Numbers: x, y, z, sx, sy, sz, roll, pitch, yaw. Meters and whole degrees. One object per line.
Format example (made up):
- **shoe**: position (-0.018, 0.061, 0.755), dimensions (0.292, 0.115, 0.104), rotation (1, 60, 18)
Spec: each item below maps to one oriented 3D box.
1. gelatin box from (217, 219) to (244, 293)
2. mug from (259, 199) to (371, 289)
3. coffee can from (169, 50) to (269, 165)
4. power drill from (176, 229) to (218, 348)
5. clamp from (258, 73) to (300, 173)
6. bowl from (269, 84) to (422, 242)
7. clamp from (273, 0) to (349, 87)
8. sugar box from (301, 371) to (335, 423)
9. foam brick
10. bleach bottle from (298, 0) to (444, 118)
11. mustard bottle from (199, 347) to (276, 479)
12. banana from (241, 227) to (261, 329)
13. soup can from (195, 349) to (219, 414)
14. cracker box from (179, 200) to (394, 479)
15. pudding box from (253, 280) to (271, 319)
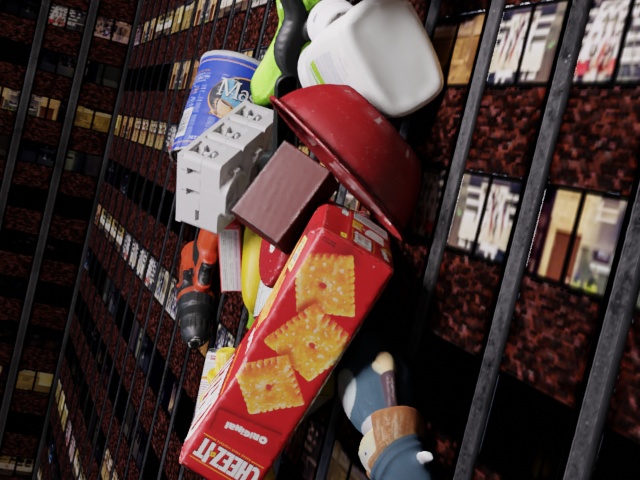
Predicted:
- **gelatin box**: position (-0.106, 0.009, 1.287), dimensions (0.073, 0.030, 0.089), rotation (-88, -3, -66)
- **mug**: position (-0.006, 0.001, 0.983), dimensions (0.093, 0.081, 0.117), rotation (124, 152, -48)
- **coffee can**: position (-0.122, -0.155, 1.358), dimensions (0.103, 0.102, 0.140), rotation (-28, 44, 67)
- **power drill**: position (-0.147, 0.026, 1.415), dimensions (0.184, 0.057, 0.188), rotation (-98, 27, -46)
- **clamp**: position (-0.032, -0.055, 1.134), dimensions (0.210, 0.036, 0.164), rotation (118, 138, -61)
- **bowl**: position (0.032, -0.074, 0.867), dimensions (0.055, 0.162, 0.162), rotation (-43, 22, 1)
- **clamp**: position (-0.017, -0.231, 1.118), dimensions (0.039, 0.120, 0.171), rotation (-133, 53, -59)
- **sugar box**: position (-0.039, 0.136, 1.047), dimensions (0.176, 0.048, 0.093), rotation (133, 142, -53)
- **foam brick**: position (-0.029, -0.036, 0.906), dimensions (0.078, 0.051, 0.053), rotation (-53, -14, -5)
- **bleach bottle**: position (0.026, -0.161, 0.974), dimensions (0.102, 0.068, 0.251), rotation (61, 169, -14)
- **mustard bottle**: position (-0.078, 0.194, 1.007), dimensions (0.096, 0.058, 0.191), rotation (21, 120, 62)
- **banana**: position (-0.075, 0.002, 1.252), dimensions (0.070, 0.037, 0.198), rotation (133, 144, -57)
- **soup can**: position (-0.099, 0.175, 1.167), dimensions (0.069, 0.068, 0.102), rotation (164, 117, -69)
- **cracker box**: position (-0.024, 0.079, 0.857), dimensions (0.214, 0.072, 0.164), rotation (-58, 3, 10)
- **pudding box**: position (-0.031, 0.039, 1.101), dimensions (0.114, 0.039, 0.090), rotation (159, 121, -71)
